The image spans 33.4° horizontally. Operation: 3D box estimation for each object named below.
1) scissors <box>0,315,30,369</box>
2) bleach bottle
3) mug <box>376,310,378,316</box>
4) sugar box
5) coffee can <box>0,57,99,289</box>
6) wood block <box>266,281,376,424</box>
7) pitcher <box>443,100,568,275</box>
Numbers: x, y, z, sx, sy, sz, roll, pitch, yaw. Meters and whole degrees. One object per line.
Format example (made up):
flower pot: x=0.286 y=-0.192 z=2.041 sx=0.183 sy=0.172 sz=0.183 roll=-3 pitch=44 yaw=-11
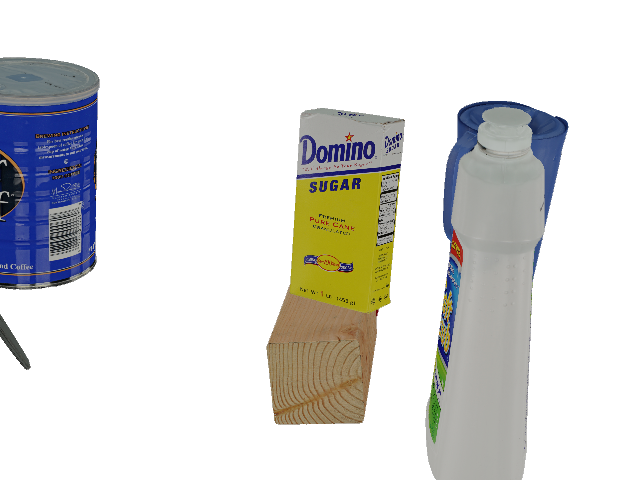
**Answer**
scissors: x=-0.344 y=0.031 z=1.073 sx=0.016 sy=0.201 sz=0.096 roll=-26 pitch=27 yaw=22
bleach bottle: x=0.106 y=0.034 z=0.675 sx=0.068 sy=0.251 sz=0.102 roll=2 pitch=29 yaw=4
mug: x=0.031 y=0.085 z=1.512 sx=0.117 sy=0.081 sz=0.093 roll=17 pitch=24 yaw=28
sugar box: x=0.023 y=-0.029 z=0.985 sx=0.093 sy=0.176 sz=0.048 roll=12 pitch=18 yaw=32
coffee can: x=-0.210 y=-0.050 z=0.761 sx=0.103 sy=0.140 sz=0.103 roll=5 pitch=23 yaw=-2
wood block: x=0.007 y=0.104 z=1.117 sx=0.091 sy=0.090 sz=0.206 roll=-2 pitch=19 yaw=7
pitcher: x=0.218 y=-0.042 z=1.335 sx=0.149 sy=0.243 sz=0.145 roll=3 pitch=27 yaw=-1
